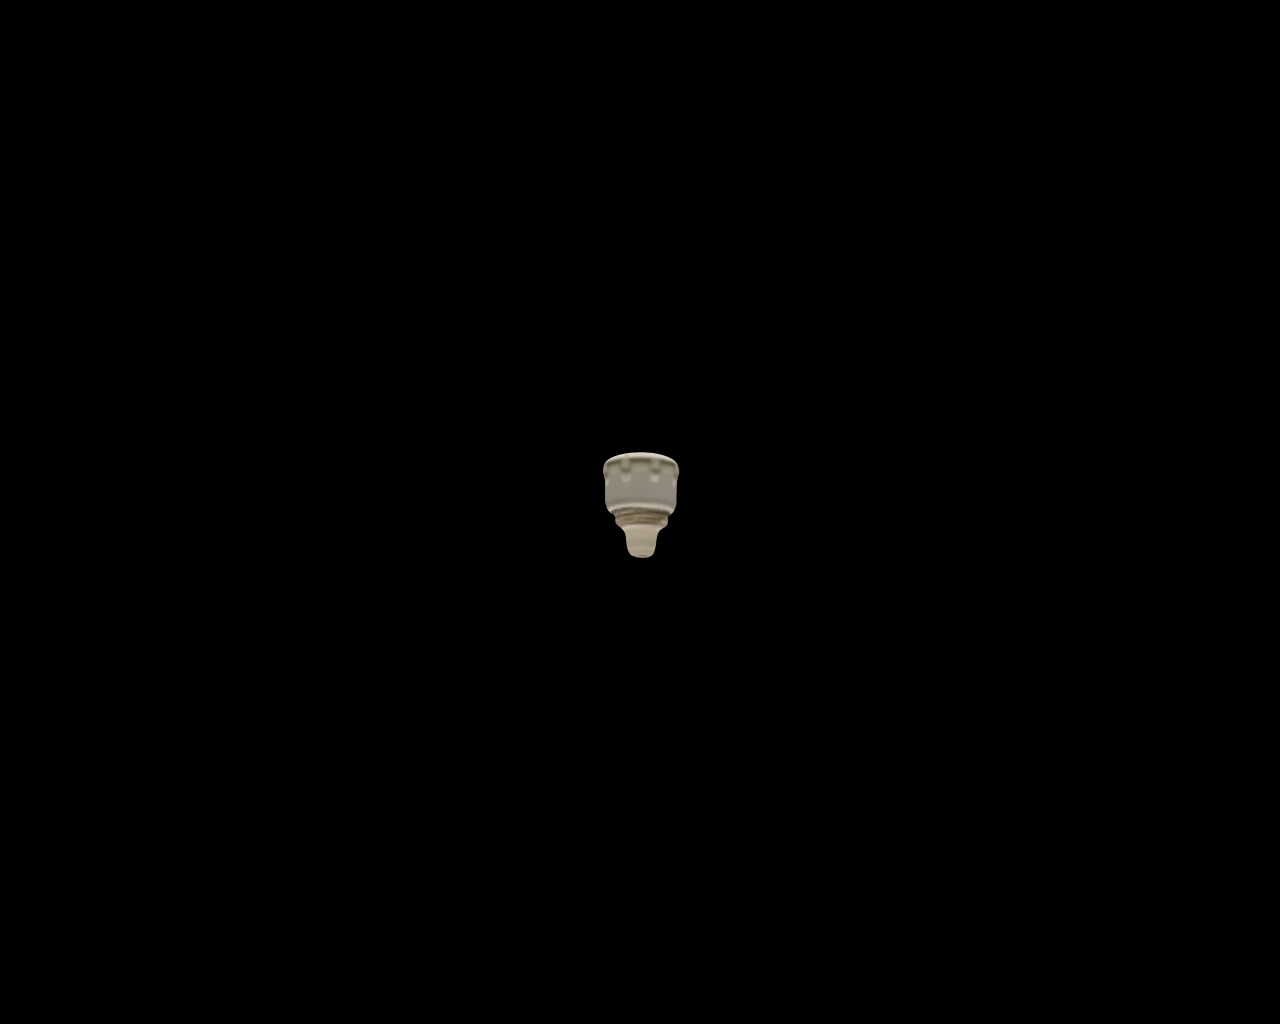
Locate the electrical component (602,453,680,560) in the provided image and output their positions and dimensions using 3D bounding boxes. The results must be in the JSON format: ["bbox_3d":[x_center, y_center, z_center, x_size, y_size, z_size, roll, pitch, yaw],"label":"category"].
[{"bbox_3d":[0.001,-0.003,0.650,0.048,0.062,0.048,0,-11,0],"label":"electrical component"}]
